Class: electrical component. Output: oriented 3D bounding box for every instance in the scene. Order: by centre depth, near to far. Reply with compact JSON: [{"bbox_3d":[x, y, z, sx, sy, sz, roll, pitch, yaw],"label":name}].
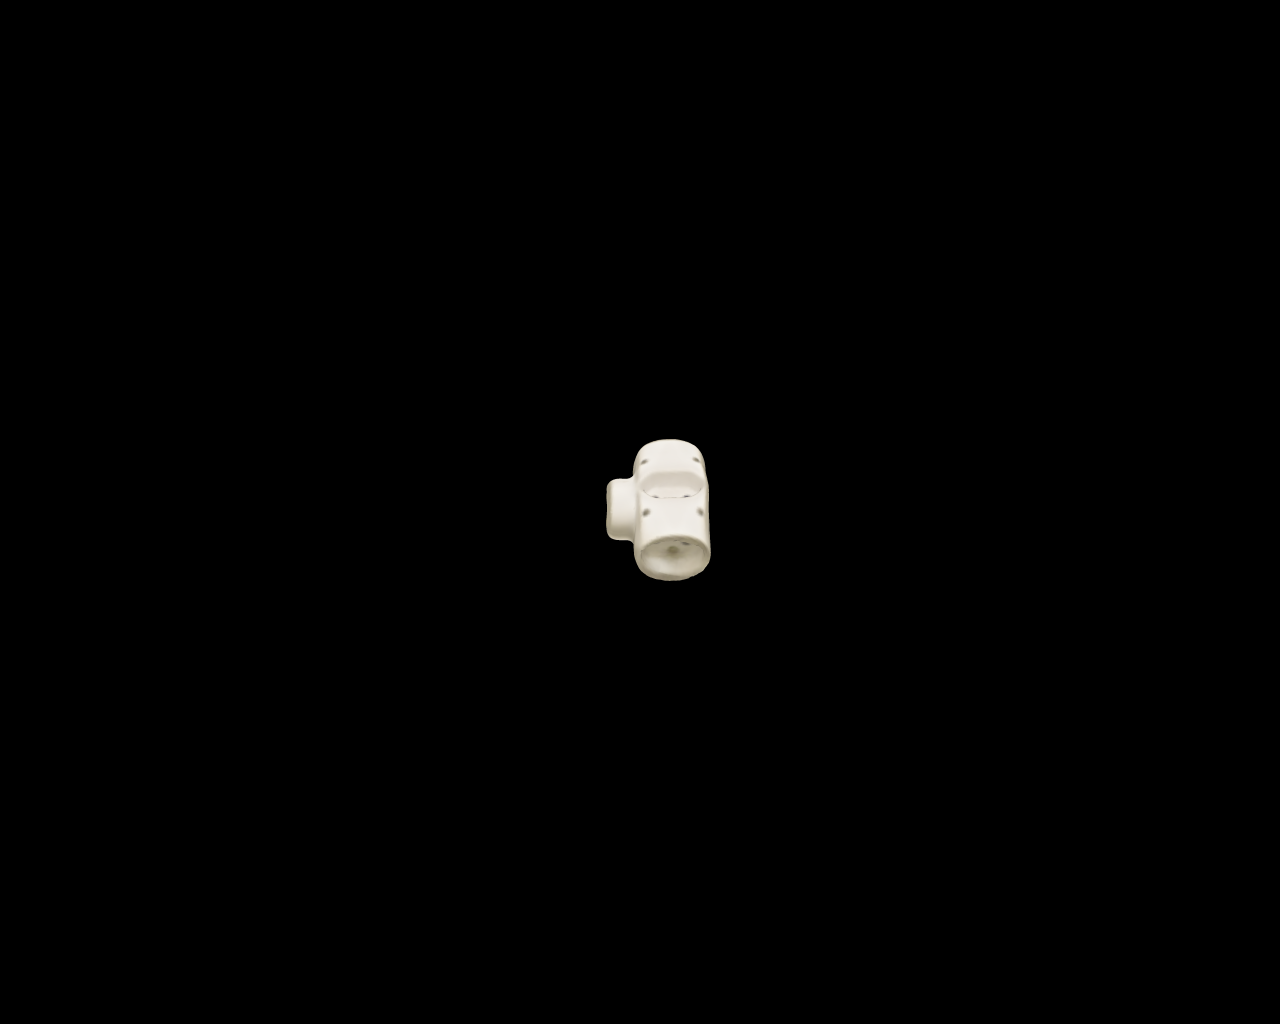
[{"bbox_3d":[0.001,-0.003,0.650,0.079,0.077,0.043,0,-39,0],"label":"electrical component"}]
